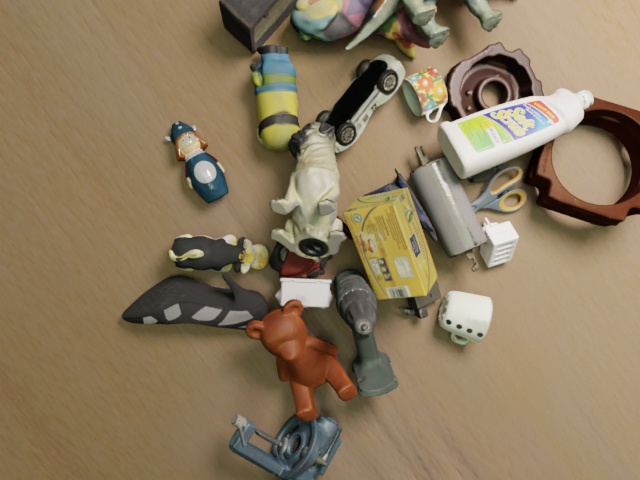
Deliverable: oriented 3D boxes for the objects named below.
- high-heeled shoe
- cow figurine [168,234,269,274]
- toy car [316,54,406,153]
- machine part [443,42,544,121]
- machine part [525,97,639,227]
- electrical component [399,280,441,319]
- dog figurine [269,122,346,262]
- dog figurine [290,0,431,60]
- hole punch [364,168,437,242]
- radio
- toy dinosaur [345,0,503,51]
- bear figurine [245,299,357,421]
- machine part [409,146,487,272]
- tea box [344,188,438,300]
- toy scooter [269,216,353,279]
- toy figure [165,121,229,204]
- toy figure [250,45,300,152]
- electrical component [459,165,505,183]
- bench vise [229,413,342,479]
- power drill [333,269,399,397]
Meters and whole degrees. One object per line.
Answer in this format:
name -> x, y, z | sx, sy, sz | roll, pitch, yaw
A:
high-heeled shoe -> -0.218, 0.134, 0.970 | 0.249, 0.086, 0.145 | -18, 127, 15
cow figurine -> -0.173, 0.023, 0.935 | 0.167, 0.098, 0.068 | 1, 88, -4
toy car -> 0.067, -0.238, 0.942 | 0.201, 0.056, 0.074 | -51, 52, 2
machine part -> 0.309, -0.259, 0.968 | 0.179, 0.056, 0.179 | 0, 95, -5
machine part -> 0.487, -0.137, 0.956 | 0.201, 0.087, 0.201 | 19, 86, 7
electrical component -> 0.178, 0.092, 0.995 | 0.078, 0.045, 0.102 | -28, 100, -30
dog figurine -> -0.006, -0.080, 0.891 | 0.121, 0.172, 0.190 | 9, 49, 3
dog figurine -> 0.081, -0.373, 0.916 | 0.219, 0.108, 0.191 | 38, 85, -9
hole punch -> 0.135, -0.050, 0.947 | 0.092, 0.116, 0.142 | -28, 96, 7
radio -> -0.065, -0.431, 0.888 | 0.073, 0.131, 0.229 | 40, 91, -5
toy dinosaur -> 0.194, -0.422, 0.857 | 0.405, 0.131, 0.192 | -17, 69, -19
bear figurine -> -0.033, 0.200, 0.913 | 0.120, 0.132, 0.195 | -28, 136, 1
machine part -> 0.228, -0.058, 0.955 | 0.079, 0.079, 0.243 | -25, 86, -2
tea box -> 0.118, 0.009, 0.886 | 0.098, 0.068, 0.169 | -8, 111, 34
toy scooter -> -0.002, -0.003, 0.958 | 0.135, 0.075, 0.183 | 25, 88, -6
toy figure -> -0.214, -0.140, 0.940 | 0.064, 0.058, 0.154 | -33, 96, -40
toy figure -> -0.076, -0.242, 0.924 | 0.082, 0.089, 0.180 | -1, 98, 1
electrical component -> 0.295, -0.140, 0.993 | 0.094, 0.021, 0.063 | -12, 96, -3
bench vise -> -0.073, 0.391, 0.951 | 0.240, 0.129, 0.223 | 40, 83, -24
power drill -> 0.072, 0.162, 0.911 | 0.086, 0.232, 0.207 | -21, 112, 2
